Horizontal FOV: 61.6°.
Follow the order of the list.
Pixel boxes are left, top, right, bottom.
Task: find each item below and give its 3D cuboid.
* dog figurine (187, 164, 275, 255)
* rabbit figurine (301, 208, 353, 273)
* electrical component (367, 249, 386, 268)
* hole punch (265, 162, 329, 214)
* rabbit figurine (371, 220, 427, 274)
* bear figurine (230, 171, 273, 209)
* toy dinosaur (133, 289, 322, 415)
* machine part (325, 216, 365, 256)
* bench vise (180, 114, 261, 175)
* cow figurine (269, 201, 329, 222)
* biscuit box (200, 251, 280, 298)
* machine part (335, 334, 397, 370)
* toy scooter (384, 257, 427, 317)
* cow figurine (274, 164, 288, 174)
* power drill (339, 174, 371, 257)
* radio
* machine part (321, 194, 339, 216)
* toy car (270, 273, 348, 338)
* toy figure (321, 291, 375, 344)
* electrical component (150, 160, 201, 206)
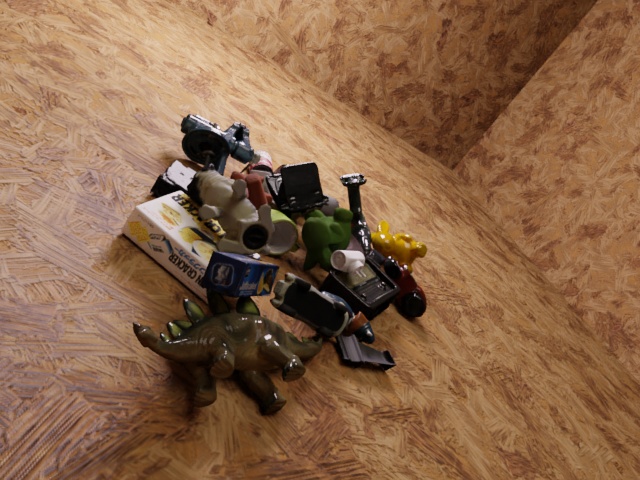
[{"bbox_3d":[-0.173,-0.056,1.046,0.172,0.121,0.191,66,-12,-24],"label":"dog figurine"},{"bbox_3d":[-0.003,-0.004,1.275,0.121,0.159,0.170,6,0,20],"label":"rabbit figurine"},{"bbox_3d":[0.141,0.065,1.462,0.048,0.075,0.119,39,27,2],"label":"electrical component"},{"bbox_3d":[-0.062,-0.123,1.316,0.142,0.092,0.115,-14,94,-37],"label":"hole punch"},{"bbox_3d":[0.215,0.012,1.604,0.173,0.122,0.162,17,30,-48],"label":"rabbit figurine"},{"bbox_3d":[-0.178,-0.114,1.234,0.196,0.120,0.131,-110,177,-52],"label":"bear figurine"},{"bbox_3d":[-0.110,0.168,0.861,0.471,0.105,0.199,27,18,-51],"label":"toy dinosaur"},{"bbox_3d":[0.039,0.008,1.446,0.179,0.056,0.179,32,24,-16],"label":"machine part"},{"bbox_3d":[-0.257,-0.207,1.351,0.223,0.129,0.241,35,41,-33],"label":"bench vise"},{"bbox_3d":[-0.062,-0.093,1.390,0.127,0.085,0.195,44,47,-2],"label":"cow figurine"},{"bbox_3d":[-0.127,0.058,0.895,0.063,0.059,0.202,19,0,11],"label":"biscuit box"},{"bbox_3d":[0.094,0.237,1.115,0.139,0.039,0.084,23,22,-29],"label":"machine part"},{"bbox_3d":[0.227,0.118,1.456,0.183,0.075,0.135,59,11,-8],"label":"toy scooter"},{"bbox_3d":[-0.064,-0.167,1.572,0.167,0.098,0.068,16,25,-42],"label":"cow figurine"},{"bbox_3d":[0.111,-0.082,1.569,0.232,0.086,0.207,-100,176,-68],"label":"power drill"},{"bbox_3d":[0.099,0.123,1.288,0.131,0.073,0.229,42,24,16],"label":"radio"},{"bbox_3d":[-0.030,-0.107,1.536,0.243,0.079,0.079,17,30,-41],"label":"machine part"},{"bbox_3d":[-0.018,0.130,1.045,0.201,0.073,0.056,36,-10,-38],"label":"toy car"},{"bbox_3d":[0.057,0.167,1.152,0.154,0.058,0.064,34,-9,-7],"label":"toy figure"},{"bbox_3d":[-0.294,-0.113,1.178,0.115,0.058,0.134,35,23,-12],"label":"electrical component"}]
